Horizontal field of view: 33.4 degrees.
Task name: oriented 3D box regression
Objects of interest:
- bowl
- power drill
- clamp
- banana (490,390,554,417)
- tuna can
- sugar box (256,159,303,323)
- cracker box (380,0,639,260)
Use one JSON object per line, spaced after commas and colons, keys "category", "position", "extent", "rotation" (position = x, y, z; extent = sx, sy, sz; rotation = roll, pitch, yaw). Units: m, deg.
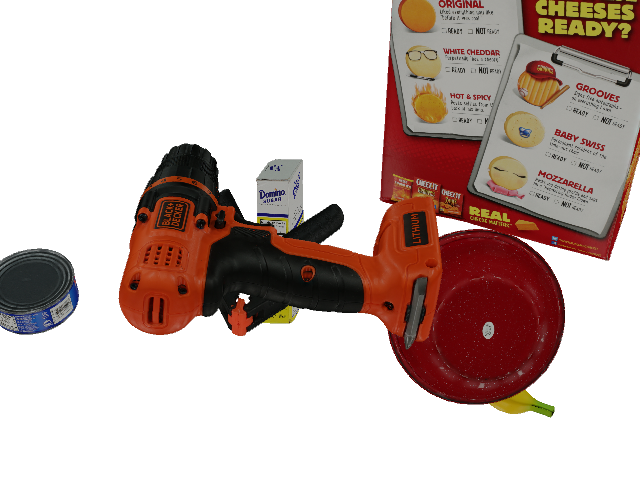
{"category": "bowl", "position": [0.141, 0.073, 0.937], "extent": [0.162, 0.162, 0.055], "rotation": [0, 7, -1]}
{"category": "power drill", "position": [-0.023, -0.001, 0.664], "extent": [0.187, 0.057, 0.184], "rotation": [5, 33, -2]}
{"category": "clamp", "position": [-0.060, 0.012, 0.935], "extent": [0.120, 0.039, 0.171], "rotation": [9, 38, 18]}
{"category": "banana", "position": [0.191, 0.134, 1.170], "extent": [0.069, 0.037, 0.198], "rotation": [11, 27, -15]}
{"category": "tuna can", "position": [-0.276, 0.049, 1.024], "extent": [0.086, 0.034, 0.086], "rotation": [-1, 43, 1]}
{"category": "sugar box", "position": [-0.047, 0.000, 1.249], "extent": [0.048, 0.176, 0.093], "rotation": [0, 18, 9]}
{"category": "cracker box", "position": [0.129, -0.105, 0.679], "extent": [0.164, 0.214, 0.072], "rotation": [16, 42, 17]}
